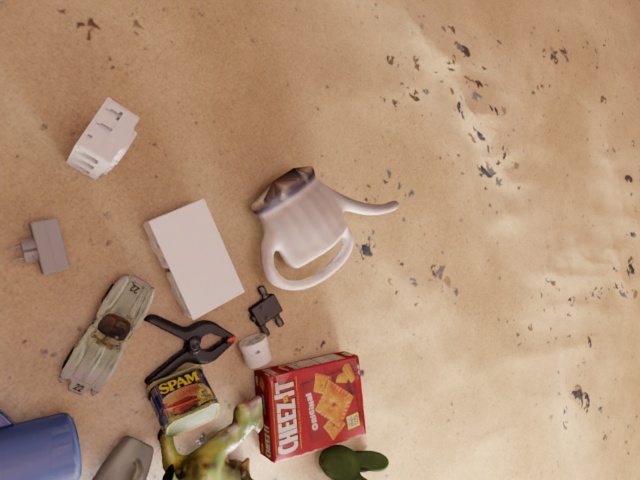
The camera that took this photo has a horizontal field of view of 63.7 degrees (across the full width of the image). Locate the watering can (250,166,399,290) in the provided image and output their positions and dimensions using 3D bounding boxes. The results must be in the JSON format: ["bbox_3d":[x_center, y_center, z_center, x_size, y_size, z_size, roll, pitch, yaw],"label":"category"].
[{"bbox_3d":[0.003,-0.053,1.055,0.352,0.222,0.103,-39,15,-27],"label":"watering can"}]

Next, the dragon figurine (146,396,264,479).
[{"bbox_3d":[-0.200,0.468,0.889,0.240,0.415,0.122,28,-18,-35],"label":"dragon figurine"}]
